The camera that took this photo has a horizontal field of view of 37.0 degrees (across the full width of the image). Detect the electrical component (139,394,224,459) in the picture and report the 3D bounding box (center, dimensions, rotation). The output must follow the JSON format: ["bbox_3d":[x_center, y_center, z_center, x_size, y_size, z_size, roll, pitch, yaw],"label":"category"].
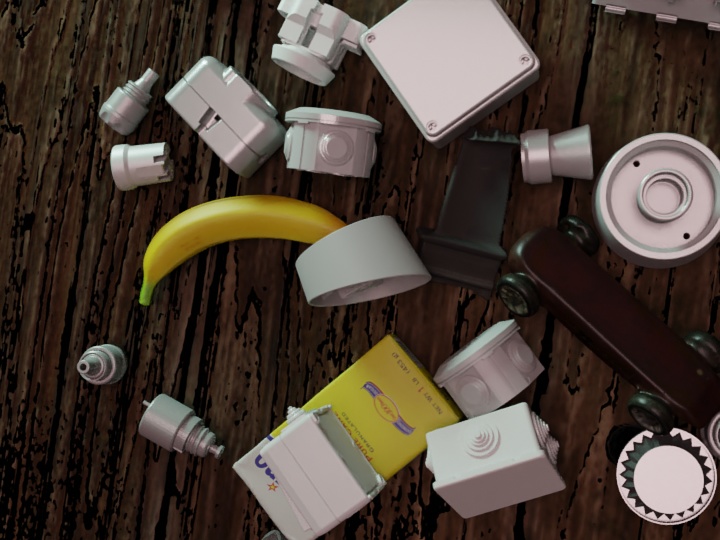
[{"bbox_3d":[-0.153,0.138,0.924,0.078,0.040,0.040,27,93,10],"label":"electrical component"}]

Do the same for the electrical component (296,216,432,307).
[{"bbox_3d":[0.000,0.000,0.873,0.099,0.099,0.064,-28,76,9],"label":"electrical component"}]

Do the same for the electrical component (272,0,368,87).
[{"bbox_3d":[-0.039,-0.192,0.908,0.078,0.058,0.057,26,90,11],"label":"electrical component"}]

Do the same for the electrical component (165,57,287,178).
[{"bbox_3d":[-0.111,-0.134,0.921,0.059,0.054,0.095,-44,81,6],"label":"electrical component"}]

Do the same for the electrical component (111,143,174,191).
[{"bbox_3d":[-0.190,-0.092,0.943,0.046,0.040,0.040,-7,86,5],"label":"electrical component"}]

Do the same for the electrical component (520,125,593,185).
[{"bbox_3d":[0.160,-0.093,0.871,0.055,0.045,0.045,-4,87,11],"label":"electrical component"}]

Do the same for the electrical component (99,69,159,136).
[{"bbox_3d":[-0.200,-0.151,0.950,0.035,0.035,0.061,39,93,10],"label":"electrical component"}]

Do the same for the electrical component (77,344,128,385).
[{"bbox_3d":[-0.227,0.082,0.930,0.035,0.061,0.035,0,88,10],"label":"electrical component"}]

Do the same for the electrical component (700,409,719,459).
[{"bbox_3d":[0.289,0.126,0.827,0.048,0.062,0.048,0,88,11],"label":"electrical component"}]

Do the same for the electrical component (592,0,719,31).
[{"bbox_3d":[0.249,-0.230,0.849,0.121,0.078,0.063,13,112,11],"label":"electrical component"}]

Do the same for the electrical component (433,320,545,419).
[{"bbox_3d":[0.103,0.080,0.858,0.080,0.080,0.051,-37,86,7],"label":"electrical component"}]

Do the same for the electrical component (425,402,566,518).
[{"bbox_3d":[0.106,0.150,0.845,0.100,0.099,0.048,-20,58,12],"label":"electrical component"}]

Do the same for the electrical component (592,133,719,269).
[{"bbox_3d":[0.238,-0.056,0.846,0.108,0.060,0.108,0,88,11],"label":"electrical component"}]

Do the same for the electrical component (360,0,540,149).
[{"bbox_3d":[0.075,-0.175,0.885,0.109,0.056,0.108,-35,82,8],"label":"electrical component"}]

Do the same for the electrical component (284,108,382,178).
[{"bbox_3d":[-0.024,-0.105,0.891,0.080,0.080,0.051,8,94,11],"label":"electrical component"}]

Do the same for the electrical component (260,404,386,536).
[{"bbox_3d":[-0.035,0.152,0.844,0.061,0.062,0.096,-37,82,10],"label":"electrical component"}]
